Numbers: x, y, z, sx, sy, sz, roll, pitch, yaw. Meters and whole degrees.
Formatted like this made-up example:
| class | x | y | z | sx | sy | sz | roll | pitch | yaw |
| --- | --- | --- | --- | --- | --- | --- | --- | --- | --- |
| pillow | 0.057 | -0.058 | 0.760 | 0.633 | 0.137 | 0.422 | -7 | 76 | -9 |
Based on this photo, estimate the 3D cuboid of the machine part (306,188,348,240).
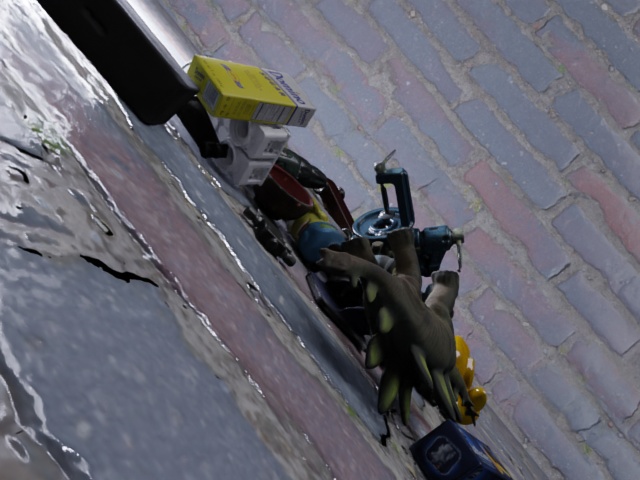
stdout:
| class | x | y | z | sx | sy | sz | roll | pitch | yaw |
| --- | --- | --- | --- | --- | --- | --- | --- | --- | --- |
| machine part | -0.023 | -0.042 | 1.084 | 0.243 | 0.079 | 0.079 | 50 | 5 | 7 |

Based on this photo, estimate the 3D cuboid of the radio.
| class | x | y | z | sx | sy | sz | roll | pitch | yaw |
| --- | --- | --- | --- | --- | --- | --- | --- | --- | --- |
| radio | -0.251 | -0.250 | 0.656 | 0.229 | 0.073 | 0.131 | 51 | 4 | -11 |

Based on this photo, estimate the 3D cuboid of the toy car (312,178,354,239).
| class | x | y | z | sx | sy | sz | roll | pitch | yaw |
| --- | --- | --- | --- | --- | --- | --- | --- | --- | --- |
| toy car | 0.043 | -0.050 | 1.172 | 0.089 | 0.053 | 0.202 | 22 | 40 | -60 |

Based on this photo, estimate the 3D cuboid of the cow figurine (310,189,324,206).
| class | x | y | z | sx | sy | sz | roll | pitch | yaw |
| --- | --- | --- | --- | --- | --- | --- | --- | --- | --- |
| cow figurine | -0.048 | -0.094 | 1.218 | 0.195 | 0.085 | 0.127 | 55 | 4 | -3 |

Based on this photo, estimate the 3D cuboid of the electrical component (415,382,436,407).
| class | x | y | z | sx | sy | sz | roll | pitch | yaw |
| --- | --- | --- | --- | --- | --- | --- | --- | --- | --- |
| electrical component | 0.194 | 0.251 | 1.026 | 0.074 | 0.048 | 0.119 | 49 | 7 | -31 |

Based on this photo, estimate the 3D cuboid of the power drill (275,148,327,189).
| class | x | y | z | sx | sy | sz | roll | pitch | yaw |
| --- | --- | --- | --- | --- | --- | --- | --- | --- | --- |
| power drill | -0.113 | -0.178 | 1.034 | 0.232 | 0.086 | 0.207 | 10 | 36 | -47 |

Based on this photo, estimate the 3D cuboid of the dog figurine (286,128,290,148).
| class | x | y | z | sx | sy | sz | roll | pitch | yaw |
| --- | --- | --- | --- | --- | --- | --- | --- | --- | --- |
| dog figurine | -0.140 | -0.214 | 1.299 | 0.172 | 0.121 | 0.191 | 44 | 21 | -25 |

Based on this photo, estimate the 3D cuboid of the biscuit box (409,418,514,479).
| class | x | y | z | sx | sy | sz | roll | pitch | yaw |
| --- | --- | --- | --- | --- | --- | --- | --- | --- | --- |
| biscuit box | 0.179 | 0.276 | 0.653 | 0.202 | 0.059 | 0.063 | 44 | 9 | -49 |

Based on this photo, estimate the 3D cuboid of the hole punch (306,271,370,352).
| class | x | y | z | sx | sy | sz | roll | pitch | yaw |
| --- | --- | --- | --- | --- | --- | --- | --- | --- | --- |
| hole punch | 0.052 | 0.083 | 0.804 | 0.115 | 0.092 | 0.142 | 52 | 1 | -25 |

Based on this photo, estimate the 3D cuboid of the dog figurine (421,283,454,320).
| class | x | y | z | sx | sy | sz | roll | pitch | yaw |
| --- | --- | --- | --- | --- | --- | --- | --- | --- | --- |
| dog figurine | 0.136 | 0.145 | 1.037 | 0.219 | 0.191 | 0.108 | 3 | -32 | 48 |

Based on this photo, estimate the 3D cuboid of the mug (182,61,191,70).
| class | x | y | z | sx | sy | sz | roll | pitch | yaw |
| --- | --- | --- | --- | --- | --- | --- | --- | --- | --- |
| mug | -0.223 | -0.304 | 1.056 | 0.109 | 0.107 | 0.081 | 52 | 4 | -4 |

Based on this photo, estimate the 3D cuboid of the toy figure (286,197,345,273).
| class | x | y | z | sx | sy | sz | roll | pitch | yaw |
| --- | --- | --- | --- | --- | --- | --- | --- | --- | --- |
| toy figure | -0.005 | 0.000 | 0.941 | 0.089 | 0.082 | 0.180 | 60 | -6 | -37 |

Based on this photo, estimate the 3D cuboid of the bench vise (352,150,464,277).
| class | x | y | z | sx | sy | sz | roll | pitch | yaw |
| --- | --- | --- | --- | --- | --- | --- | --- | --- | --- |
| bench vise | 0.154 | -0.039 | 1.006 | 0.129 | 0.224 | 0.240 | -56 | 139 | -50 |

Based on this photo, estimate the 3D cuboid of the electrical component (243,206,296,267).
| class | x | y | z | sx | sy | sz | roll | pitch | yaw |
| --- | --- | --- | --- | --- | --- | --- | --- | --- | --- |
| electrical component | -0.069 | -0.005 | 0.736 | 0.094 | 0.021 | 0.063 | 48 | 6 | -25 |

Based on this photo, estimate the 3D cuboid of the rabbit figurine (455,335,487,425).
| class | x | y | z | sx | sy | sz | roll | pitch | yaw |
| --- | --- | --- | --- | --- | --- | --- | --- | --- | --- |
| rabbit figurine | 0.284 | 0.301 | 1.101 | 0.162 | 0.122 | 0.173 | -144 | -147 | -83 |

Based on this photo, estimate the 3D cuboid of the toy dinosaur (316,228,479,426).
| class | x | y | z | sx | sy | sz | roll | pitch | yaw |
| --- | --- | --- | --- | --- | --- | --- | --- | --- | --- |
| toy dinosaur | 0.125 | 0.130 | 0.684 | 0.470 | 0.105 | 0.198 | 38 | 47 | -47 |

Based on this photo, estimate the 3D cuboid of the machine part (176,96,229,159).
| class | x | y | z | sx | sy | sz | roll | pitch | yaw |
| --- | --- | --- | --- | --- | --- | --- | --- | --- | --- |
| machine part | -0.183 | -0.179 | 0.794 | 0.084 | 0.039 | 0.139 | -17 | 69 | -47 |

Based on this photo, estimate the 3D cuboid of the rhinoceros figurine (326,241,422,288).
| class | x | y | z | sx | sy | sz | roll | pitch | yaw |
| --- | --- | --- | --- | --- | --- | --- | --- | --- | --- |
| rhinoceros figurine | 0.092 | 0.066 | 0.971 | 0.191 | 0.073 | 0.112 | 4 | -61 | 40 |
